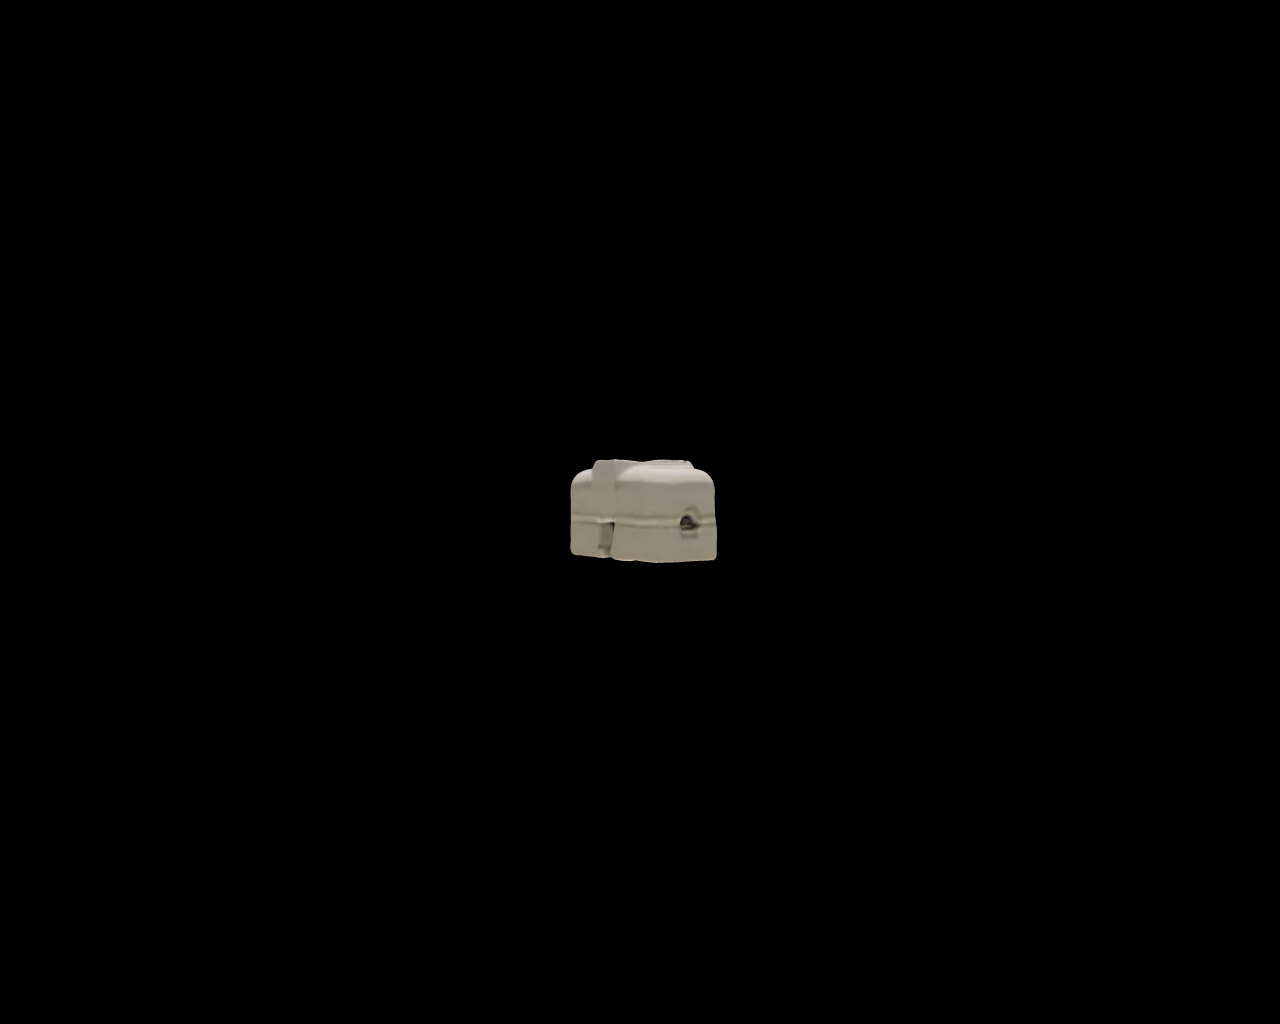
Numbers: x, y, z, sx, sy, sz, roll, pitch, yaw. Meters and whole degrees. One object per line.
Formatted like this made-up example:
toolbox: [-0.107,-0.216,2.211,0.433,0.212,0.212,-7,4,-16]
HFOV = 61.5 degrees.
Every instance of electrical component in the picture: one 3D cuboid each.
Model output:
electrical component: [0.001,-0.003,0.650,0.054,0.059,0.095,-2,3,-36]
